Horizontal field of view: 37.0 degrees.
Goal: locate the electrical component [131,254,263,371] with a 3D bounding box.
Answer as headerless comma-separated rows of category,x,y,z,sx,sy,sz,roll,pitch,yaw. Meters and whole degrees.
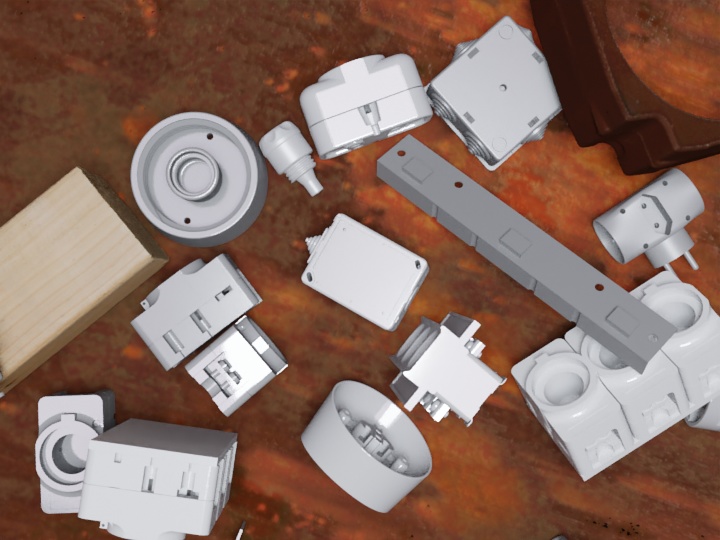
electrical component,-0.131,0.029,0.851,0.089,0.050,0.055,-37,90,-1

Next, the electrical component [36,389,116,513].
electrical component,-0.222,0.142,0.845,0.050,0.056,0.089,-2,89,-1

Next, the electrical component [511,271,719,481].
electrical component,0.205,0.077,0.829,0.150,0.089,0.061,-32,131,-1

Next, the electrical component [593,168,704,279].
electrical component,0.241,-0.028,0.863,0.077,0.043,0.079,-33,90,-2

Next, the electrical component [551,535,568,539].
electrical component,0.164,0.252,0.831,0.054,0.095,0.059,-42,90,-1

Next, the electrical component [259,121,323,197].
electrical component,-0.052,-0.087,0.863,0.035,0.035,0.061,-36,93,-1

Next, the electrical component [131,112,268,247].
electrical component,-0.128,-0.073,0.848,0.108,0.060,0.108,0,89,-1

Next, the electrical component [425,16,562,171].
electrical component,0.111,-0.142,0.860,0.100,0.048,0.099,-42,90,-1

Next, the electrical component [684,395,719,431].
electrical component,0.291,0.103,0.857,0.047,0.055,0.055,13,89,-5

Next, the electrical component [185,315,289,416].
electrical component,-0.093,0.072,0.831,0.056,0.089,0.050,-40,90,-2

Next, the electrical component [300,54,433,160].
electrical component,0.003,-0.132,0.855,0.095,0.054,0.059,-20,90,-1

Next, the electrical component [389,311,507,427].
electrical component,0.065,0.075,0.819,0.063,0.121,0.078,40,88,-3

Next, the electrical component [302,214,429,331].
electrical component,0.000,0.000,0.852,0.096,0.061,0.061,29,89,7

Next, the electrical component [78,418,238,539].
electrical component,-0.145,0.154,0.799,0.089,0.150,0.061,8,88,-1

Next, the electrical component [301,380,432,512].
electrical component,0.005,0.137,0.832,0.099,0.099,0.064,40,95,0

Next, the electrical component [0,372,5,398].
electrical component,-0.277,0.058,0.762,0.040,0.040,0.078,-30,91,-1
